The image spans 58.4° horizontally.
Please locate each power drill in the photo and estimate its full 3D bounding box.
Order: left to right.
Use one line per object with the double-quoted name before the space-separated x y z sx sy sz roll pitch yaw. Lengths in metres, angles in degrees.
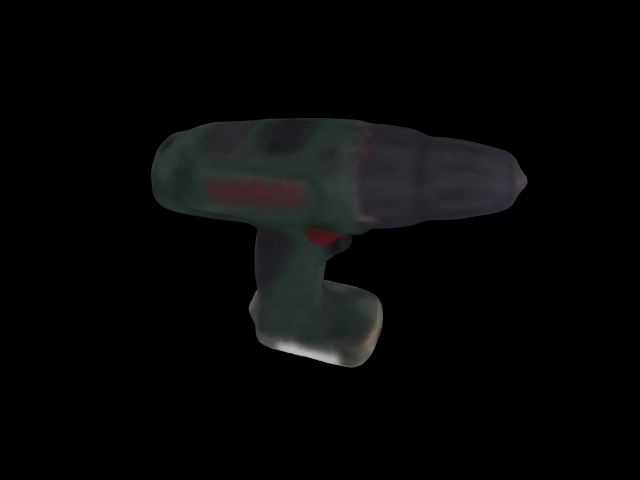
"power drill" 0.004 0.001 0.400 0.229 0.208 0.075 12 50 10
